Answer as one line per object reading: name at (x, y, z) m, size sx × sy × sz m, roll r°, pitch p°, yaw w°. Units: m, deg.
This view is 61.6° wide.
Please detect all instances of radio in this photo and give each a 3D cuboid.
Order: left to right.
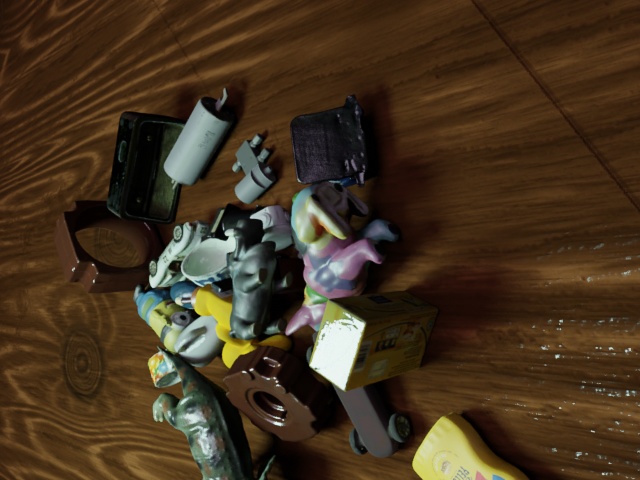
radio at (-0.364, -0.153, 1.138) m, size 0.073 × 0.131 × 0.229 m, roll 22°, pitch 103°, yaw 43°

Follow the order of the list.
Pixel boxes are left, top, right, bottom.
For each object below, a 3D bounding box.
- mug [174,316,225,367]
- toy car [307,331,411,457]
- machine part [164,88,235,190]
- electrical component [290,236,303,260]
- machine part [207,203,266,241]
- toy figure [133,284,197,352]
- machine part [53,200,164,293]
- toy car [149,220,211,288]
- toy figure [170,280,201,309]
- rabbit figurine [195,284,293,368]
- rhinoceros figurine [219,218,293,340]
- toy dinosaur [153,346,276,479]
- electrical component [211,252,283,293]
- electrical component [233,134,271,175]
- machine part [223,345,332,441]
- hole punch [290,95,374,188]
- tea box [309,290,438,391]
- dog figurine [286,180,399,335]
mug at (-0.219, 0.178, 1.019) m, size 0.107 × 0.109 × 0.081 m, roll -44°, pitch 61°, yaw 21°
toy car at (0.055, 0.217, 0.783) m, size 0.089 × 0.053 × 0.202 m, roll -35°, pitch 78°, yaw 35°
machine part at (-0.240, -0.193, 1.063) m, size 0.243 × 0.079 × 0.079 m, roll -50°, pitch 58°, yaw 29°
electrical component at (-0.001, -0.003, 0.860) m, size 0.078 × 0.045 × 0.102 m, roll 52°, pitch 122°, yaw 32°
machine part at (-0.152, -0.036, 0.988) m, size 0.139 × 0.039 × 0.084 m, roll -8°, pitch 49°, yaw 39°
toy figure at (-0.323, 0.161, 1.129) m, size 0.180 × 0.082 × 0.089 m, roll 30°, pitch 127°, yaw 31°
machine part at (-0.458, 0.014, 1.171) m, size 0.087 × 0.201 × 0.201 m, roll -47°, pitch 60°, yaw 34°
toy car at (-0.283, 0.031, 1.098) m, size 0.201 × 0.073 × 0.056 m, roll -46°, pitch 57°, yaw 32°
toy figure at (-0.237, 0.110, 1.062) m, size 0.155 × 0.057 × 0.064 m, roll 6°, pitch 60°, yaw 43°
rabbit figurine at (-0.127, 0.161, 0.947) m, size 0.163 × 0.122 × 0.173 m, roll 24°, pitch 119°, yaw 31°
rhinoceros figurine at (-0.103, 0.061, 0.833) m, size 0.112 × 0.073 × 0.190 m, roll 3°, pitch 92°, yaw 45°
toy dinosaur at (-0.176, 0.332, 0.912) m, size 0.192 × 0.131 × 0.405 m, roll -39°, pitch 73°, yaw 32°
electrical component at (-0.130, 0.050, 0.923) m, size 0.075 × 0.119 × 0.047 m, roll 24°, pitch 118°, yaw 47°
electrical component at (-0.128, -0.149, 0.996) m, size 0.094 × 0.021 × 0.063 m, roll -44°, pitch 62°, yaw 32°
machine part at (-0.070, 0.247, 0.851) m, size 0.180 × 0.056 × 0.179 m, roll 17°, pitch 134°, yaw 19°
hole punch at (0.024, -0.136, 0.828) m, size 0.116 × 0.092 × 0.142 m, roll -8°, pitch 79°, yaw 14°
tea box at (0.074, 0.126, 0.704) m, size 0.068 × 0.169 × 0.098 m, roll 26°, pitch 105°, yaw 38°
dog figurine at (0.001, 0.043, 0.794) m, size 0.191 × 0.108 × 0.219 m, roll 37°, pitch 121°, yaw -3°
